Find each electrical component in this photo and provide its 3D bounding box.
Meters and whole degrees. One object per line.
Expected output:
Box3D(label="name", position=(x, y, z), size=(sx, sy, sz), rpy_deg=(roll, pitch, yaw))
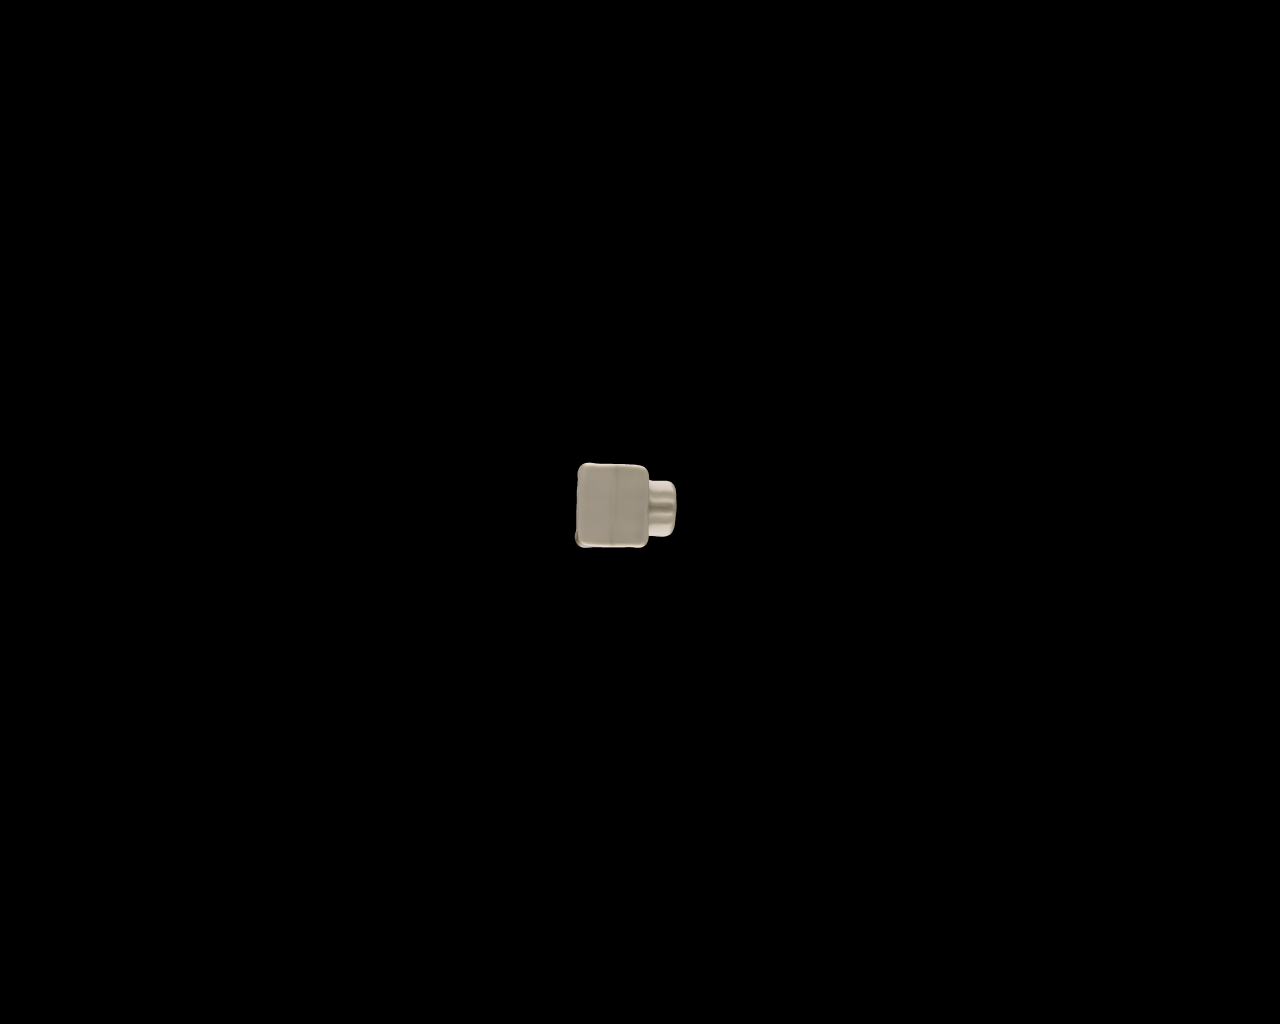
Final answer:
Box3D(label="electrical component", position=(0.001, -0.003, 0.650), size=(0.076, 0.047, 0.083), rpy_deg=(0, -2, -4))
